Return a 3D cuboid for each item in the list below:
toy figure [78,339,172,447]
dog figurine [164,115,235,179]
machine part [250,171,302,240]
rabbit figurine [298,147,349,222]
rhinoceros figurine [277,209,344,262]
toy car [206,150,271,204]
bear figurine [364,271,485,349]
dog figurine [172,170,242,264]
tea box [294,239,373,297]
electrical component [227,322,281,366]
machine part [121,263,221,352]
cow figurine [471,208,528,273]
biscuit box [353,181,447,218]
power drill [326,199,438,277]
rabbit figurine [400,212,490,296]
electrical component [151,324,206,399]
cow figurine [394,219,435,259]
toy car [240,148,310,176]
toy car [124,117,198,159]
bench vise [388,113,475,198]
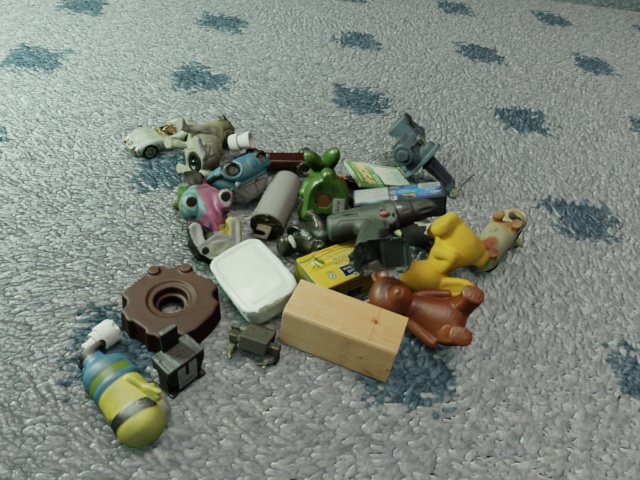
[{"bbox_3d":[-0.305,0.237,0.824,0.180,0.082,0.089,37,67,17],"label":"toy figure"},{"bbox_3d":[-0.262,-0.229,1.339,0.190,0.121,0.172,-18,81,-50],"label":"dog figurine"},{"bbox_3d":[-0.095,-0.080,1.210,0.079,0.079,0.243,14,41,4],"label":"machine part"},{"bbox_3d":[0.001,-0.135,1.253,0.121,0.158,0.170,-7,28,-1],"label":"rabbit figurine"},{"bbox_3d":[-0.002,-0.003,1.154,0.190,0.073,0.112,-8,55,-21],"label":"rhinoceros figurine"},{"bbox_3d":[-0.178,-0.136,1.238,0.162,0.109,0.103,-30,97,-33],"label":"toy car"},{"bbox_3d":[0.182,0.119,0.998,0.196,0.132,0.120,26,68,0],"label":"bear figurine"},{"bbox_3d":[-0.249,-0.052,1.141,0.108,0.191,0.219,-16,14,-21],"label":"dog figurine"},{"bbox_3d":[0.043,0.064,1.084,0.169,0.068,0.098,-20,49,-30],"label":"tea box"},{"bbox_3d":[-0.117,0.184,0.945,0.102,0.045,0.078,15,14,2],"label":"electrical component"},{"bbox_3d":[-0.269,0.121,0.974,0.179,0.056,0.179,5,44,-5],"label":"machine part"},{"bbox_3d":[0.401,-0.001,1.199,0.086,0.127,0.195,34,62,25],"label":"cow figurine"},{"bbox_3d":[0.177,-0.081,1.190,0.203,0.062,0.059,-6,42,4],"label":"biscuit box"},{"bbox_3d":[0.127,-0.018,1.039,0.232,0.085,0.207,-7,32,5],"label":"power drill"},{"bbox_3d":[0.246,0.050,1.093,0.173,0.122,0.162,-39,94,-4],"label":"rabbit figurine"},{"bbox_3d":[-0.226,0.189,0.861,0.048,0.119,0.075,34,45,25],"label":"electrical component"},{"bbox_3d":[0.231,-0.012,1.202,0.098,0.068,0.168,-23,48,-23],"label":"cow figurine"},{"bbox_3d":[-0.102,-0.193,1.350,0.202,0.053,0.089,1,32,-4],"label":"toy car"},{"bbox_3d":[-0.398,-0.264,1.370,0.202,0.056,0.074,-26,53,-34],"label":"toy car"},{"bbox_3d":[0.271,-0.208,1.383,0.240,0.129,0.224,44,22,-5],"label":"bench vise"}]
